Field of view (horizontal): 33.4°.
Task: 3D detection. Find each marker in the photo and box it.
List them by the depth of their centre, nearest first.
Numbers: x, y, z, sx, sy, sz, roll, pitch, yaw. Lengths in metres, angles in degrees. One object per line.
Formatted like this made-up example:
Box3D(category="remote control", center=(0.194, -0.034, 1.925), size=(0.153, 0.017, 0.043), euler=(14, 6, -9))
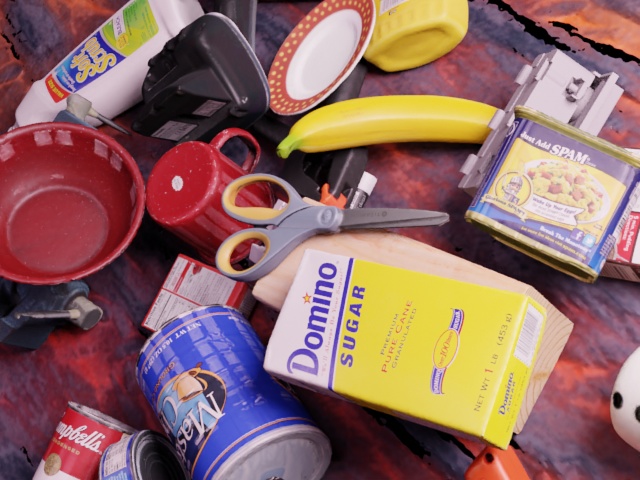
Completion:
Box3D(category="marker", center=(0.013, -0.001, 0.886), size=(0.020, 0.020, 0.121), euler=(20, 79, 38))

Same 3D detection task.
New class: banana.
Box3D(category="banana", center=(0.060, -0.088, 0.850), size=(0.197, 0.037, 0.069), euler=(-7, 40, -5))

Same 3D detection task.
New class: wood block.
Box3D(category="wood block", center=(0.064, 0.052, 0.782), size=(0.206, 0.090, 0.090), euler=(23, 82, 38))

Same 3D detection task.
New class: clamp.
Box3D(category="clamp", center=(0.007, -0.090, 0.914), size=(0.120, 0.039, 0.171), euler=(-40, 43, 16))

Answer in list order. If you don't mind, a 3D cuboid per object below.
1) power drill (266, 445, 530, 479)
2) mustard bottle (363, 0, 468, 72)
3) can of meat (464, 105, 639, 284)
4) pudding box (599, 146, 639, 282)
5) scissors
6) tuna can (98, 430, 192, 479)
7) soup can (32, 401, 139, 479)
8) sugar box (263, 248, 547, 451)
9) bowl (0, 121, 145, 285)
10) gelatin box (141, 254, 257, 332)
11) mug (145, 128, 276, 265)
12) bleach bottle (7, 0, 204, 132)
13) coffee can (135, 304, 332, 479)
Box3D(category="power drill", center=(0.058, 0.209, 0.705), size=(0.188, 0.057, 0.184), euler=(-34, 76, 16))
Box3D(category="mustard bottle", center=(0.083, -0.247, 0.934), size=(0.096, 0.058, 0.191), euler=(-21, 56, 42))
Box3D(category="can of meat", center=(0.159, -0.029, 0.716), size=(0.102, 0.057, 0.084), euler=(27, 87, 17))
Box3D(category="pudding box", center=(0.238, -0.016, 0.735), size=(0.114, 0.039, 0.090), euler=(11, 74, 35))
Box3D(category="scissors", center=(-0.005, 0.001, 0.781), size=(0.202, 0.016, 0.096), euler=(19, 81, 39))
Box3D(category="tuna can", center=(-0.135, 0.195, 0.846), size=(0.034, 0.086, 0.086), euler=(-28, 55, 17))
Box3D(category="soup can", center=(-0.204, 0.197, 0.902), size=(0.069, 0.068, 0.102), euler=(18, 79, 38))
Box3D(category="sugar box", center=(0.051, 0.066, 0.695), size=(0.176, 0.048, 0.093), euler=(11, 75, 35))
Box3D(category="bowl", center=(-0.231, -0.022, 0.927), size=(0.162, 0.055, 0.162), euler=(2, 61, -4))
Box3D(category="gelatin box", center=(-0.103, 0.060, 0.927), size=(0.089, 0.030, 0.073), euler=(20, 81, 38))
Box3D(category="mug", center=(-0.093, -0.045, 0.938), size=(0.093, 0.081, 0.117), euler=(28, 85, 39))
Box3D(category="bleach bottle", center=(-0.226, -0.161, 1.096), size=(0.251, 0.068, 0.102), euler=(-34, 53, 18))
Box3D(category="coffee can", center=(-0.069, 0.133, 0.822), size=(0.103, 0.102, 0.140), euler=(-44, 51, 7))
